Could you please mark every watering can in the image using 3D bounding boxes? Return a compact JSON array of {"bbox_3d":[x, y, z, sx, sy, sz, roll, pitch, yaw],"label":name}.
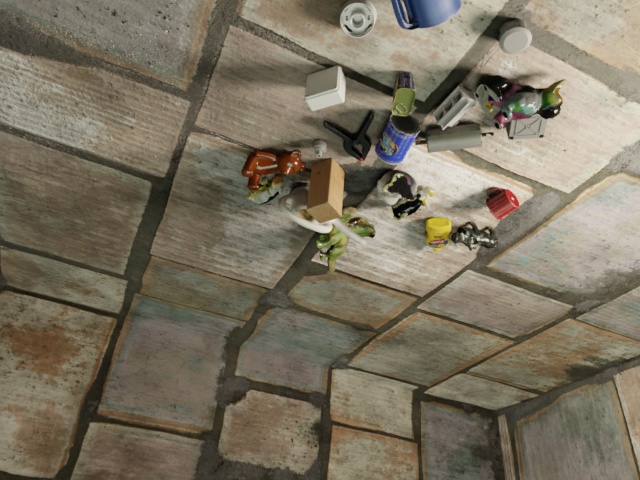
[{"bbox_3d":[0.006,-0.095,1.890,0.346,0.230,0.102,21,123,-19],"label":"watering can"}]

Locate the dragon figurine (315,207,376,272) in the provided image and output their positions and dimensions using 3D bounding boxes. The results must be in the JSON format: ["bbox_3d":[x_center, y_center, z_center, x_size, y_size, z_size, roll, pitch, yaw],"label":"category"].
[{"bbox_3d":[0.110,-0.004,2.106,0.242,0.125,0.401,-10,143,8],"label":"dragon figurine"}]

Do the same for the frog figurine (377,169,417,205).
[{"bbox_3d":[0.271,-0.188,1.850,0.137,0.123,0.159,-1,180,-5],"label":"frog figurine"}]
